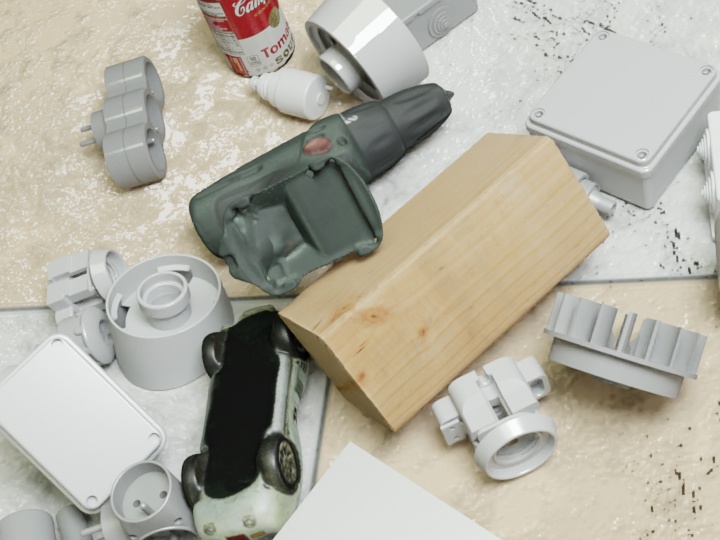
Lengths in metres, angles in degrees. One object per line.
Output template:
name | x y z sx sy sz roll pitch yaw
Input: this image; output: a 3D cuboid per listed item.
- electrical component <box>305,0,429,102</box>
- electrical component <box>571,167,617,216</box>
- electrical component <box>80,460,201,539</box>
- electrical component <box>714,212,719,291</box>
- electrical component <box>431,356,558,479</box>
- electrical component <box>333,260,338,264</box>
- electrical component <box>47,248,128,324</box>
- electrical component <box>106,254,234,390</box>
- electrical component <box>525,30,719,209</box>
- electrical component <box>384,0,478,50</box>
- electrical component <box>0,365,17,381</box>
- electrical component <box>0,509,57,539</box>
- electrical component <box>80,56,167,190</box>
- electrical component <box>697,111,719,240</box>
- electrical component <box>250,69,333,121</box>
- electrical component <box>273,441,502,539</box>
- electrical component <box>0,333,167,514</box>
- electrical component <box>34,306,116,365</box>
electrical component | 0.000 -0.183 0.909 0.060 0.108 0.108 -44 54 -6
electrical component | 0.163 -0.057 0.809 0.061 0.035 0.035 27 68 29
electrical component | -0.148 0.170 0.725 0.079 0.077 0.044 -20 52 5
electrical component | 0.284 -0.020 0.700 0.108 0.108 0.060 -8 48 13
electrical component | 0.094 0.100 0.707 0.078 0.058 0.057 -26 49 -1
electrical component | 0.000 0.000 0.817 0.048 0.048 0.062 4 65 20
electrical component | -0.222 0.011 0.882 0.055 0.048 0.066 -20 52 14
electrical component | -0.149 0.037 0.843 0.099 0.064 0.099 -4 45 4
electrical component | 0.202 -0.117 0.824 0.109 0.056 0.108 29 69 32
electrical component | 0.047 -0.247 0.971 0.100 0.048 0.099 -37 53 -9
electrical component | -0.248 0.097 0.825 0.047 0.055 0.055 -5 55 20
electrical component | -0.231 0.204 0.751 0.040 0.040 0.078 -24 53 1
electrical component | -0.220 -0.130 0.975 0.074 0.052 0.138 -15 53 8
electrical component | 0.294 -0.071 0.766 0.100 0.048 0.099 -4 54 15
electrical component | -0.063 -0.158 0.951 0.078 0.040 0.040 18 64 28
electrical component | 0.031 0.188 0.662 0.150 0.061 0.089 28 68 32
electrical component | -0.201 0.109 0.764 0.113 0.057 0.078 45 75 -2
electrical component | -0.227 0.058 0.851 0.062 0.048 0.048 -19 52 13
